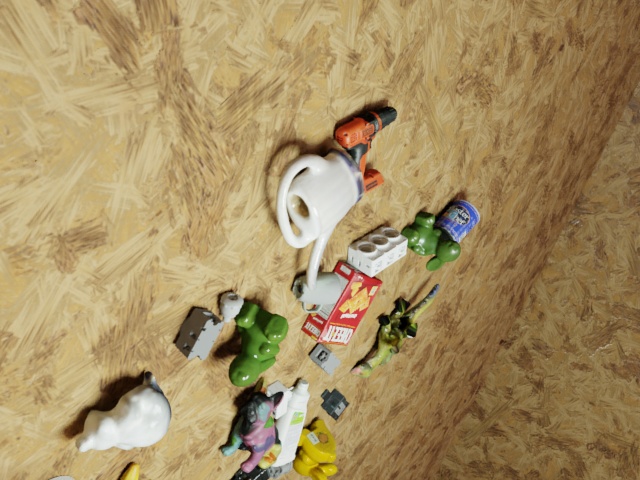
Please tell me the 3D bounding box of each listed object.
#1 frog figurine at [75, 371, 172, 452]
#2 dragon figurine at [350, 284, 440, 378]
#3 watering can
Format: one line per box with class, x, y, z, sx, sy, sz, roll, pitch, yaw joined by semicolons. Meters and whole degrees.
frog figurine;-0.363;0.344;0.958;0.161;0.124;0.134;-28;155;-52
dragon figurine;0.262;0.325;1.757;0.416;0.123;0.237;-34;154;-30
watering can;0.003;-0.057;1.139;0.227;0.105;0.339;-42;140;-26
